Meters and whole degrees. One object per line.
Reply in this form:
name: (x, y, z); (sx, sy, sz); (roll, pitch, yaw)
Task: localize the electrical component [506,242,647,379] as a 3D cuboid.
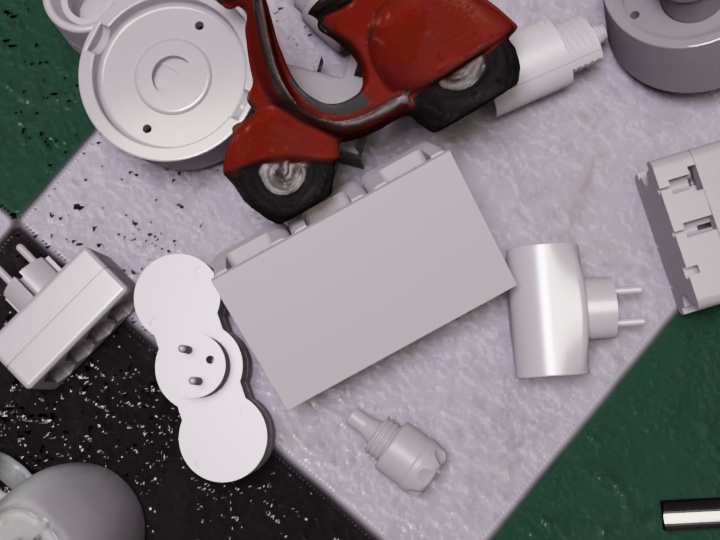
electrical component: (0.129, 0.023, 0.636); (0.079, 0.043, 0.077); (-4, 83, 3)

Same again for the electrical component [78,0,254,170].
electrical component: (-0.110, -0.113, 0.658); (0.108, 0.060, 0.108); (0, 83, 4)

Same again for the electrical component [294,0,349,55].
electrical component: (-0.022, -0.169, 0.670); (0.078, 0.040, 0.040); (44, 88, 7)

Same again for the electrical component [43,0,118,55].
electrical component: (-0.167, -0.165, 0.675); (0.055, 0.047, 0.055); (0, 83, 3)

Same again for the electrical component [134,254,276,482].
electrical component: (-0.094, 0.057, 0.630); (0.052, 0.073, 0.138); (-20, 82, 1)

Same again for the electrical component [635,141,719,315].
electrical component: (0.207, -0.026, 0.633); (0.056, 0.050, 0.089); (-17, 82, 2)

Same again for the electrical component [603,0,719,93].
electrical component: (0.194, -0.165, 0.628); (0.108, 0.060, 0.108); (-7, 70, 21)

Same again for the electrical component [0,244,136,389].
electrical component: (-0.190, 0.017, 0.655); (0.076, 0.047, 0.083); (44, 88, 7)

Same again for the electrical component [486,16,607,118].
electrical component: (0.112, -0.129, 0.655); (0.081, 0.043, 0.043); (-24, 82, 1)

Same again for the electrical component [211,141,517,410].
electrical component: (0.000, 0.000, 0.629); (0.150, 0.061, 0.089); (-29, 106, 0)

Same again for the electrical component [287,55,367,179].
electrical component: (-0.023, -0.095, 0.661); (0.064, 0.042, 0.081); (15, 84, 7)

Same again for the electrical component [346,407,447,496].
electrical component: (0.019, 0.104, 0.638); (0.061, 0.035, 0.035); (36, 87, 10)
